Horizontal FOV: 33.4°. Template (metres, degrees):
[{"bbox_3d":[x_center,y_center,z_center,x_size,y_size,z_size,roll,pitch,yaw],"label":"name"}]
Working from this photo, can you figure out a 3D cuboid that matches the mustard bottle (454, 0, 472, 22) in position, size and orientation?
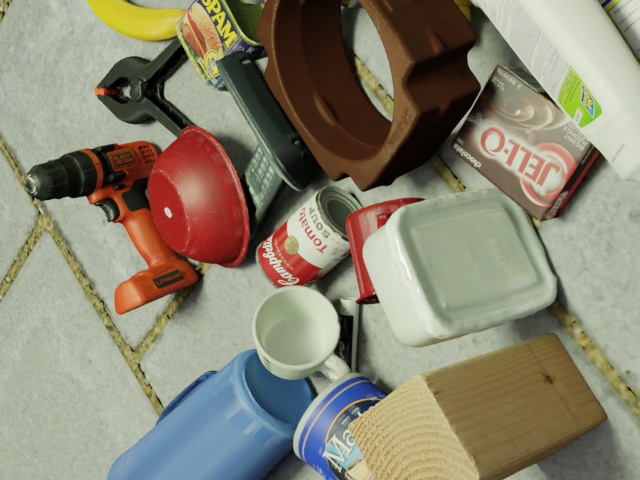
[{"bbox_3d":[0.106,-0.266,0.943,0.096,0.058,0.191,-4,92,42],"label":"mustard bottle"}]

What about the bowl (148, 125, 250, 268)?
[{"bbox_3d":[-0.140,-0.039,1.148,0.162,0.055,0.162,36,136,44],"label":"bowl"}]

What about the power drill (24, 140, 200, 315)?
[{"bbox_3d":[-0.225,-0.016,1.187,0.057,0.184,0.187,-23,89,40],"label":"power drill"}]

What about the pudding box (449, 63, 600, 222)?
[{"bbox_3d":[0.178,-0.084,0.913,0.114,0.039,0.090,44,121,28],"label":"pudding box"}]

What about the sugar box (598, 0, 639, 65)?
[{"bbox_3d":[0.270,-0.185,0.820,0.093,0.048,0.176,-40,66,38],"label":"sugar box"}]

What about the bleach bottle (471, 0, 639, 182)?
[{"bbox_3d":[0.207,-0.134,0.839,0.068,0.102,0.251,-28,71,-5],"label":"bleach bottle"}]

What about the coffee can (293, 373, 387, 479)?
[{"bbox_3d":[0.059,0.206,1.005,0.140,0.102,0.103,37,117,32],"label":"coffee can"}]

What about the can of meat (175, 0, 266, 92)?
[{"bbox_3d":[-0.099,-0.220,1.127,0.084,0.057,0.102,-43,67,38],"label":"can of meat"}]

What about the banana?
[{"bbox_3d":[-0.221,-0.271,1.238,0.198,0.037,0.070,38,118,31],"label":"banana"}]

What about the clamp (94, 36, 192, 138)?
[{"bbox_3d":[-0.195,-0.163,1.228,0.172,0.039,0.120,-7,85,44],"label":"clamp"}]

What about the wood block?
[{"bbox_3d":[0.133,0.149,0.867,0.090,0.205,0.091,-43,67,35],"label":"wood block"}]

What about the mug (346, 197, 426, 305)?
[{"bbox_3d":[0.067,0.008,0.974,0.093,0.117,0.081,-14,79,11],"label":"mug"}]

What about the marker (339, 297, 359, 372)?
[{"bbox_3d":[0.028,0.118,1.077,0.020,0.020,0.121,9,100,40],"label":"marker"}]

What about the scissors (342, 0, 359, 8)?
[{"bbox_3d":[0.032,-0.312,1.028,0.096,0.016,0.202,-37,59,52],"label":"scissors"}]

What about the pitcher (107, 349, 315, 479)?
[{"bbox_3d":[-0.116,0.217,1.152,0.149,0.144,0.243,51,121,10],"label":"pitcher"}]

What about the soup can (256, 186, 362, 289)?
[{"bbox_3d":[-0.007,0.001,1.064,0.102,0.068,0.068,-41,68,35],"label":"soup can"}]
